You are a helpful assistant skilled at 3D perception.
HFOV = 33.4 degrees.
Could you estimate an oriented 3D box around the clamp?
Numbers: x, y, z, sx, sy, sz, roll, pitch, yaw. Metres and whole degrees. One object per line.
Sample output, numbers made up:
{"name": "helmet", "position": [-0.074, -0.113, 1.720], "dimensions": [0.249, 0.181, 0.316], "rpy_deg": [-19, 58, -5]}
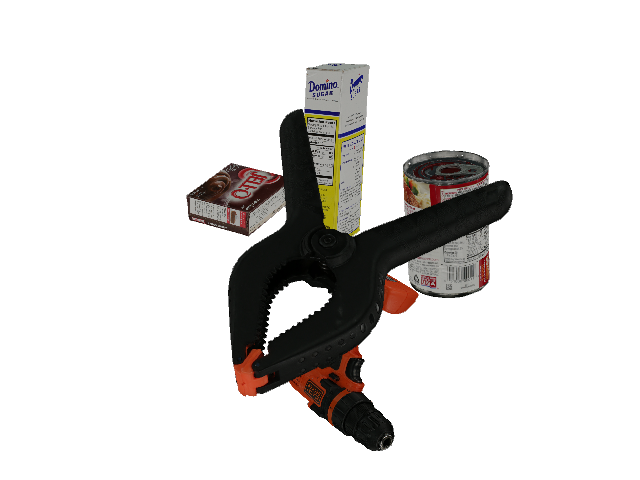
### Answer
{"name": "clamp", "position": [-0.001, 0.004, 0.659], "dimensions": [0.165, 0.209, 0.036], "rpy_deg": [27, -32, 24]}

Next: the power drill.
{"name": "power drill", "position": [0.046, 0.131, 1.251], "dimensions": [0.057, 0.188, 0.185], "rpy_deg": [12, 13, -42]}

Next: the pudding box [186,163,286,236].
{"name": "pudding box", "position": [-0.100, -0.053, 1.331], "dimensions": [0.090, 0.039, 0.113], "rpy_deg": [14, 34, 22]}

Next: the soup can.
{"name": "soup can", "position": [0.103, -0.013, 0.858], "dimensions": [0.068, 0.102, 0.068], "rpy_deg": [-4, 24, 2]}

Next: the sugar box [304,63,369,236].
{"name": "sugar box", "position": [0.013, -0.088, 1.076], "dimensions": [0.048, 0.176, 0.093], "rpy_deg": [5, 13, 18]}
